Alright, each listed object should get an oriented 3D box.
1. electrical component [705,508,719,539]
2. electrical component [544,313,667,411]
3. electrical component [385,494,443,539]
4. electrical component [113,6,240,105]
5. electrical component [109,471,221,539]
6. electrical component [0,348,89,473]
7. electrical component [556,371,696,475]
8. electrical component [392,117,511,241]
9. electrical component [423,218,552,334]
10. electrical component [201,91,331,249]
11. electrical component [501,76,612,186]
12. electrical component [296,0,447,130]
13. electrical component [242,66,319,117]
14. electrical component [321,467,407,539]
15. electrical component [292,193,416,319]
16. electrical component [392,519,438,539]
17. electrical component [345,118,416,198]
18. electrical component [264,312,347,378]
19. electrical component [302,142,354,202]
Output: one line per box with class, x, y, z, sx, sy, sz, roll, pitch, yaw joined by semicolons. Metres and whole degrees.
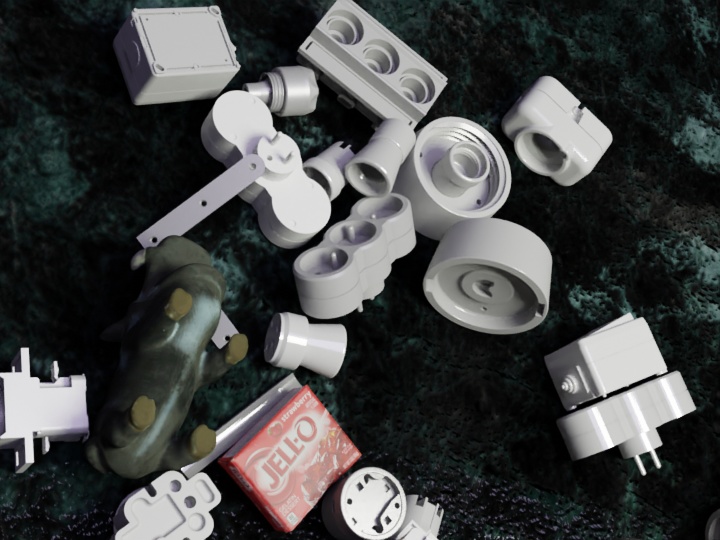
electrical component;0.351;0.250;0.943;0.060;0.108;0.108;-17;78;-23
electrical component;0.213;0.083;0.966;0.096;0.062;0.061;-16;78;-29
electrical component;0.044;0.207;0.852;0.040;0.040;0.046;31;55;-12
electrical component;-0.149;-0.178;0.899;0.096;0.061;0.061;-12;76;-36
electrical component;-0.143;0.179;0.764;0.078;0.057;0.058;-34;87;-31
electrical component;-0.227;0.099;0.764;0.064;0.042;0.081;1;71;-27
electrical component;0.246;0.146;0.962;0.138;0.052;0.073;-16;78;-29
electrical component;0.085;-0.086;0.971;0.108;0.060;0.108;9;67;-22
electrical component;0.114;0.000;0.927;0.108;0.108;0.060;28;55;-13
electrical component;-0.073;-0.089;0.890;0.052;0.074;0.138;-33;87;-31
electrical component;0.188;-0.131;1.040;0.095;0.054;0.059;43;59;-5
electrical component;0.008;-0.178;0.968;0.121;0.063;0.078;38;60;-8
electrical component;-0.071;-0.154;0.934;0.062;0.043;0.043;-8;74;-26
electrical component;0.001;0.184;0.835;0.055;0.047;0.055;9;67;-22
electrical component;0.000;0.000;0.900;0.138;0.052;0.073;-45;137;-41
electrical component;0.062;0.248;0.780;0.121;0.063;0.079;44;57;7
electrical component;0.021;-0.099;0.922;0.044;0.044;0.065;38;55;-8
electrical component;-0.044;0.060;0.863;0.055;0.045;0.045;14;65;-20
electrical component;-0.025;-0.085;0.932;0.040;0.040;0.046;48;53;-2
